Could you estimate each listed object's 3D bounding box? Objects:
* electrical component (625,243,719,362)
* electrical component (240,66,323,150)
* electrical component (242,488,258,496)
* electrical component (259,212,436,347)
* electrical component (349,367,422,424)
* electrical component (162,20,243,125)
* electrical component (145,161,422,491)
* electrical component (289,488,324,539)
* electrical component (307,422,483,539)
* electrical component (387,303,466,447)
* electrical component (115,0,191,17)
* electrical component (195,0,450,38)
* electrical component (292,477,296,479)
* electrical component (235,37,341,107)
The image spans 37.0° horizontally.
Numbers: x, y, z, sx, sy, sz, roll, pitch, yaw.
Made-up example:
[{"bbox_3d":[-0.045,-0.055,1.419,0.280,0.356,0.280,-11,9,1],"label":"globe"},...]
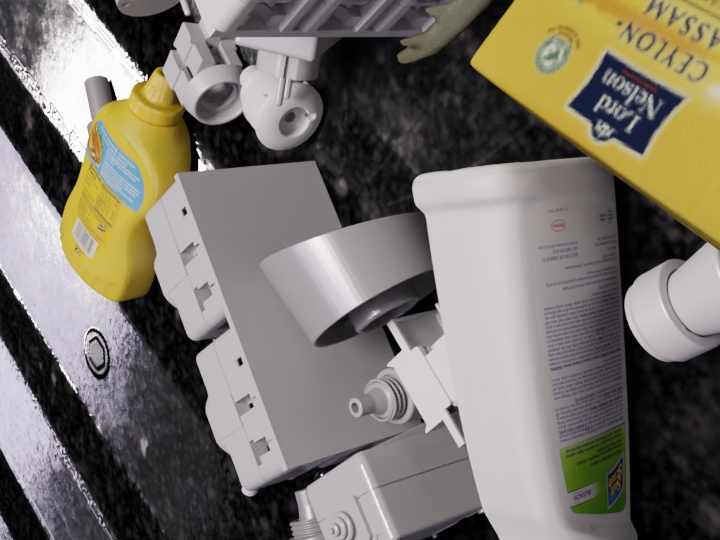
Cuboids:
[{"bbox_3d":[0.153,0.013,0.479,0.055,0.045,0.045,-37,70,46],"label":"electrical component"},{"bbox_3d":[-0.057,-0.110,0.695,0.062,0.048,0.048,49,131,40],"label":"electrical component"},{"bbox_3d":[-0.073,0.137,0.771,0.035,0.035,0.061,43,130,35],"label":"electrical component"},{"bbox_3d":[0.000,0.000,0.612,0.099,0.099,0.064,-42,73,45],"label":"electrical component"},{"bbox_3d":[0.020,0.074,0.631,0.035,0.061,0.035,13,108,47],"label":"electrical component"},{"bbox_3d":[-0.104,-0.134,0.743,0.066,0.048,0.055,-56,50,39],"label":"electrical component"},{"bbox_3d":[-0.051,0.032,0.670,0.060,0.105,0.186,-37,70,46],"label":"electrical component"},{"bbox_3d":[-0.028,0.177,0.721,0.043,0.043,0.062,-24,79,48],"label":"electrical component"},{"bbox_3d":[0.016,0.129,0.619,0.062,0.096,0.061,-42,65,45],"label":"electrical component"},{"bbox_3d":[0.057,0.052,0.598,0.064,0.042,0.081,-47,65,40],"label":"electrical component"},{"bbox_3d":[-0.125,-0.213,0.745,0.138,0.052,0.073,-32,74,48],"label":"electrical component"},{"bbox_3d":[-0.016,-0.174,0.552,0.062,0.150,0.089,-37,70,47],"label":"electrical component"},{"bbox_3d":[-0.042,0.113,0.724,0.043,0.043,0.062,44,130,34],"label":"electrical component"},{"bbox_3d":[-0.040,-0.135,0.633,0.047,0.083,0.075,14,113,6],"label":"electrical component"}]
